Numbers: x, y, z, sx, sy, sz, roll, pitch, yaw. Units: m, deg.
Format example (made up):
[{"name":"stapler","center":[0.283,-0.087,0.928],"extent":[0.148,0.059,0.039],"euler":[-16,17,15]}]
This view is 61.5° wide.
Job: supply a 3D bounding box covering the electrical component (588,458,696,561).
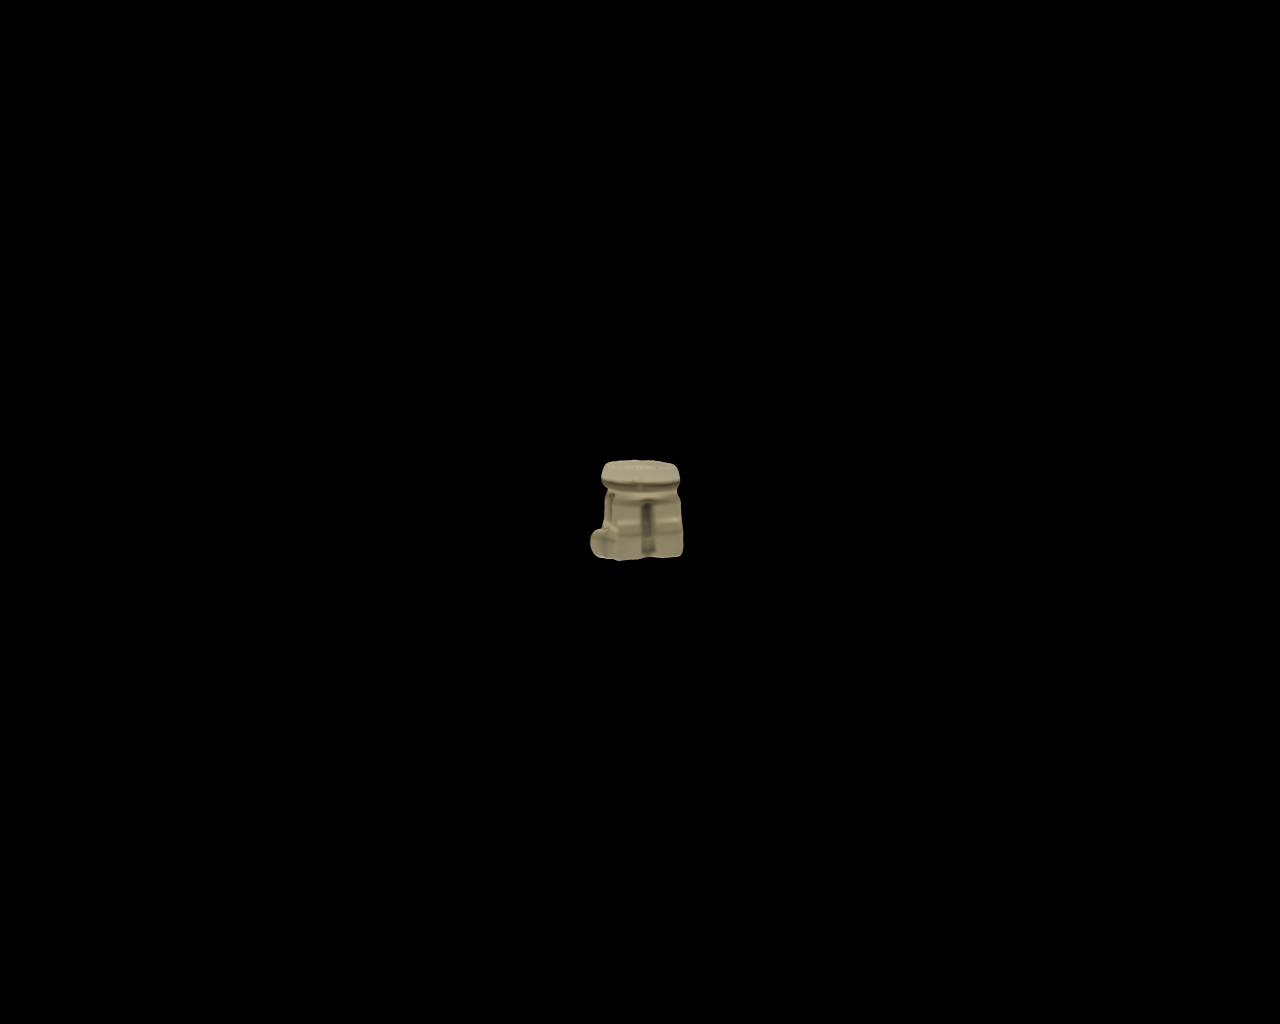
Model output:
[{"name":"electrical component","center":[0.001,-0.003,0.650],"extent":[0.066,0.055,0.048],"euler":[-3,12,-16]}]
